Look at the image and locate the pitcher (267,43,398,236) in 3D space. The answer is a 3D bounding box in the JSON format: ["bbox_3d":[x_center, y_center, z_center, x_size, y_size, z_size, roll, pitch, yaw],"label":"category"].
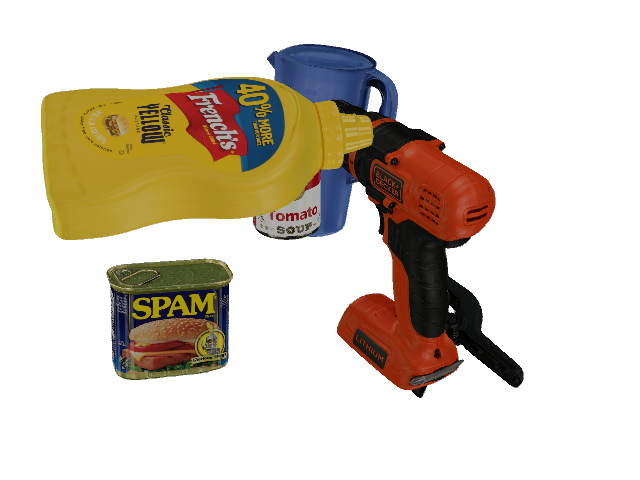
[{"bbox_3d":[0.003,-0.130,1.414,0.144,0.243,0.149,-2,24,-20],"label":"pitcher"}]

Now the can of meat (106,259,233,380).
[{"bbox_3d":[-0.126,0.066,0.895,0.102,0.084,0.057,-4,20,-17],"label":"can of meat"}]

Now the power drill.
[{"bbox_3d":[0.050,0.002,0.791,0.057,0.188,0.185,-19,35,-27],"label":"power drill"}]

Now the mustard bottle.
[{"bbox_3d":[-0.064,-0.054,0.627,0.191,0.096,0.058,-7,-42,-9],"label":"mustard bottle"}]

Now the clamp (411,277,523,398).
[{"bbox_3d":[0.154,0.102,1.167,0.120,0.171,0.039,5,-44,-5],"label":"clamp"}]

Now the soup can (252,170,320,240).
[{"bbox_3d":[-0.033,-0.060,1.027,0.068,0.102,0.068,0,27,0],"label":"soup can"}]
